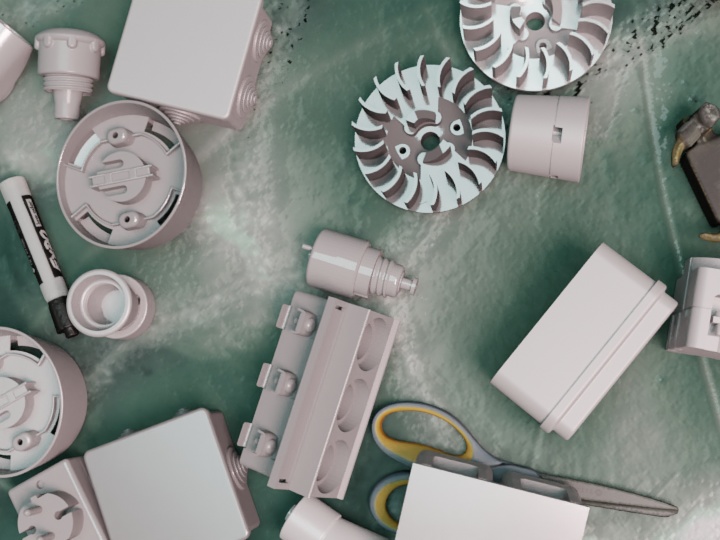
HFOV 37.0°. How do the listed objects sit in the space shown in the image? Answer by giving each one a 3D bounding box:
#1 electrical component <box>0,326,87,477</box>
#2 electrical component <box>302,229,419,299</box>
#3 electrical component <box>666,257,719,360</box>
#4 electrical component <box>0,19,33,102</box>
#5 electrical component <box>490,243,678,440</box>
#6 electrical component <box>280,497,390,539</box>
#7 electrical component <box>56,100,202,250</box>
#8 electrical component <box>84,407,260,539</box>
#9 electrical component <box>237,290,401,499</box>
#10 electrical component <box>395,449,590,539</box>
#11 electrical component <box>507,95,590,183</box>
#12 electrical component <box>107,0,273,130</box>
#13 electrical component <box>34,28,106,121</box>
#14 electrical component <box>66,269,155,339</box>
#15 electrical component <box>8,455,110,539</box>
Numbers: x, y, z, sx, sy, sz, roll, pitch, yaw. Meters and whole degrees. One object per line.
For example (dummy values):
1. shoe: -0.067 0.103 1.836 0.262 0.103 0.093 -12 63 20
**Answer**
1. electrical component: -0.235 0.089 0.724 0.099 0.064 0.099 -1 84 7
2. electrical component: 0.000 0.000 0.714 0.078 0.040 0.040 17 87 9
3. electrical component: 0.222 0.025 0.656 0.050 0.089 0.055 10 85 9
4. electrical component: -0.287 -0.154 0.767 0.079 0.044 0.077 40 91 10
5. electrical component: 0.140 0.047 0.672 0.057 0.078 0.113 39 90 13
6. electrical component: -0.019 0.176 0.699 0.065 0.044 0.044 32 89 14
7. electrical component: -0.156 -0.061 0.729 0.099 0.064 0.099 -1 84 8
8. electrical component: -0.122 0.146 0.711 0.100 0.048 0.099 -21 82 5
9. electrical component: -0.028 0.079 0.697 0.063 0.079 0.121 16 86 31
10. electrical component: 0.065 0.216 0.663 0.105 0.060 0.186 13 92 6
11. electrical component: 0.123 -0.087 0.700 0.047 0.055 0.055 8 85 12
12. electrical component: -0.114 -0.149 0.741 0.100 0.048 0.099 15 86 9
13. electrical component: -0.205 -0.136 0.755 0.048 0.048 0.062 3 91 8
14. electrical component: -0.167 0.024 0.726 0.045 0.055 0.045 -1 84 8
15. electrical component: -0.199 0.163 0.705 0.047 0.077 0.065 -29 81 4
